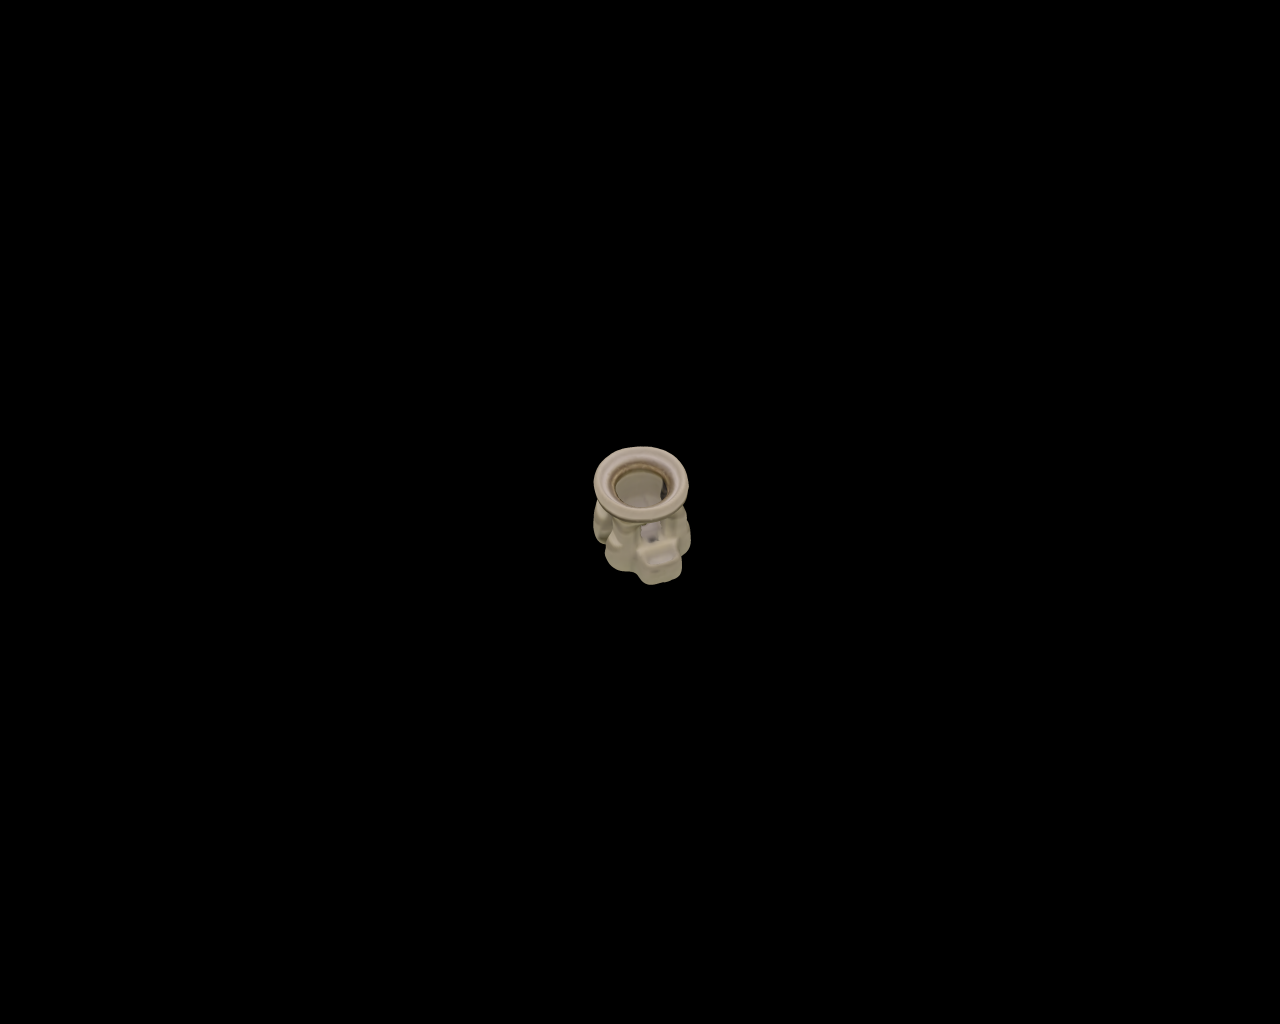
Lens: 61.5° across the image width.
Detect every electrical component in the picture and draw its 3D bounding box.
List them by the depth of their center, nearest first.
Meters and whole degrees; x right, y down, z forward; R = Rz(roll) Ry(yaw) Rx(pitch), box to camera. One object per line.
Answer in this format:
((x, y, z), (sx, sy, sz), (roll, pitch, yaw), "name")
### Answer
((0.001, -0.003, 0.650), (0.058, 0.078, 0.056), (-16, -39, -13), "electrical component")
